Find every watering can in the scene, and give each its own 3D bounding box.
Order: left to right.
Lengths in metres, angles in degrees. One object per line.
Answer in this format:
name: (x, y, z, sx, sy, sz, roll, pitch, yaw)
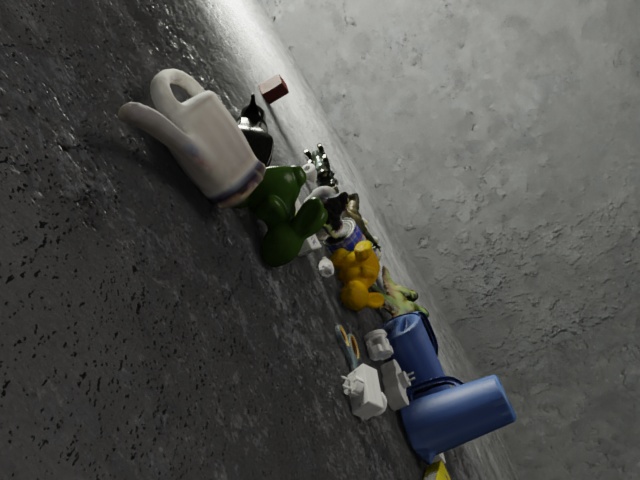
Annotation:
watering can: (-0.177, -0.139, 0.748, 0.221, 0.103, 0.354, 56, 12, -20)

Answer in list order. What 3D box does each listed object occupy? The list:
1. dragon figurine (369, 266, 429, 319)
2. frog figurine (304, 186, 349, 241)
dragon figurine: (0.219, 0.175, 1.651, 0.239, 0.121, 0.419, 40, 15, -38)
frog figurine: (0.004, -0.067, 1.325, 0.159, 0.123, 0.137, 177, -93, -75)
